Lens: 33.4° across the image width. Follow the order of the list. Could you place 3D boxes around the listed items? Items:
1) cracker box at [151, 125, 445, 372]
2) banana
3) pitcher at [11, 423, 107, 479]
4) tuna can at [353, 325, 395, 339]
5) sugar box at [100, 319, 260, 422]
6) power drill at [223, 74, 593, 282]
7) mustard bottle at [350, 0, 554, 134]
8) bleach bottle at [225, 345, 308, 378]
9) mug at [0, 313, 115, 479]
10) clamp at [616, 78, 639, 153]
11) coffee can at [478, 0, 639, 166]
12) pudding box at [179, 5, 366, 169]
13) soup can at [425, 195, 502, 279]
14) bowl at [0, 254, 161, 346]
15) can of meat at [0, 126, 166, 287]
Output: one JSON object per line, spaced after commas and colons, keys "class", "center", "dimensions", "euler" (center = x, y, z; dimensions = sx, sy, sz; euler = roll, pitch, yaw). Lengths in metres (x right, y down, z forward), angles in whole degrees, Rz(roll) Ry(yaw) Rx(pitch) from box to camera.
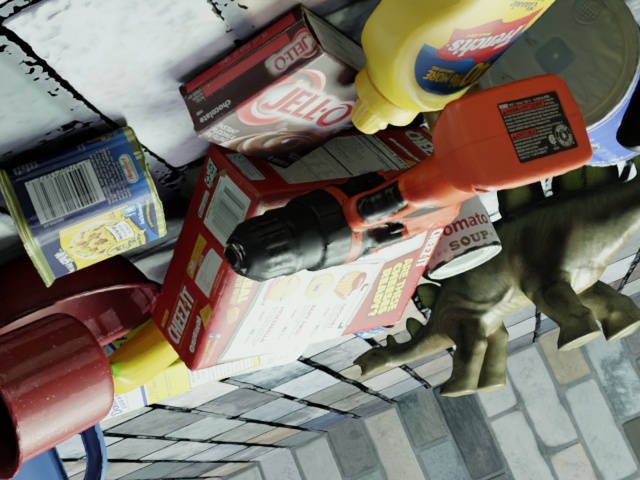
{"class": "cracker box", "center": [-0.005, 0.001, 0.805], "dimensions": [0.213, 0.072, 0.164], "euler": [-10, 135, -40]}
{"class": "banana", "center": [-0.110, 0.068, 0.853], "dimensions": [0.197, 0.037, 0.070], "euler": [-42, -174, -41]}
{"class": "pitcher", "center": [-0.263, 0.213, 0.903], "dimensions": [0.149, 0.243, 0.144], "euler": [-26, -179, 43]}
{"class": "tuna can", "center": [0.047, 0.064, 1.163], "dimensions": [0.034, 0.086, 0.086], "euler": [-28, 164, 26]}
{"class": "sugar box", "center": [-0.154, 0.104, 0.995], "dimensions": [0.176, 0.093, 0.048], "euler": [-17, 129, -19]}
{"class": "power drill", "center": [0.052, -0.032, 0.639], "dimensions": [0.184, 0.057, 0.188], "euler": [-20, 177, -35]}
{"class": "mustard bottle", "center": [0.077, -0.124, 0.562], "dimensions": [0.096, 0.058, 0.192], "euler": [-12, 153, -48]}
{"class": "bleach bottle", "center": [-0.143, 0.128, 1.161], "dimensions": [0.250, 0.068, 0.103], "euler": [-14, 161, -21]}
{"class": "mug", "center": [-0.199, 0.100, 0.716], "dimensions": [0.117, 0.093, 0.081], "euler": [-9, -168, 47]}
{"class": "clamp", "center": [0.230, -0.146, 0.648], "dimensions": [0.036, 0.164, 0.209], "euler": [12, -160, 39]}
{"class": "coffee can", "center": [0.176, -0.109, 0.721], "dimensions": [0.103, 0.103, 0.140], "euler": [-29, 164, 22]}
{"class": "pudding box", "center": [-0.017, -0.088, 0.639], "dimensions": [0.090, 0.039, 0.113], "euler": [-29, 164, 20]}
{"class": "soup can", "center": [0.103, -0.026, 0.904], "dimensions": [0.068, 0.102, 0.068], "euler": [-20, 165, -6]}
{"class": "bowl", "center": [-0.200, 0.046, 0.804], "dimensions": [0.162, 0.055, 0.162], "euler": [-21, 165, -6]}
{"class": "can of meat", "center": [-0.144, -0.021, 0.656], "dimensions": [0.084, 0.057, 0.102], "euler": [-22, 166, -12]}
